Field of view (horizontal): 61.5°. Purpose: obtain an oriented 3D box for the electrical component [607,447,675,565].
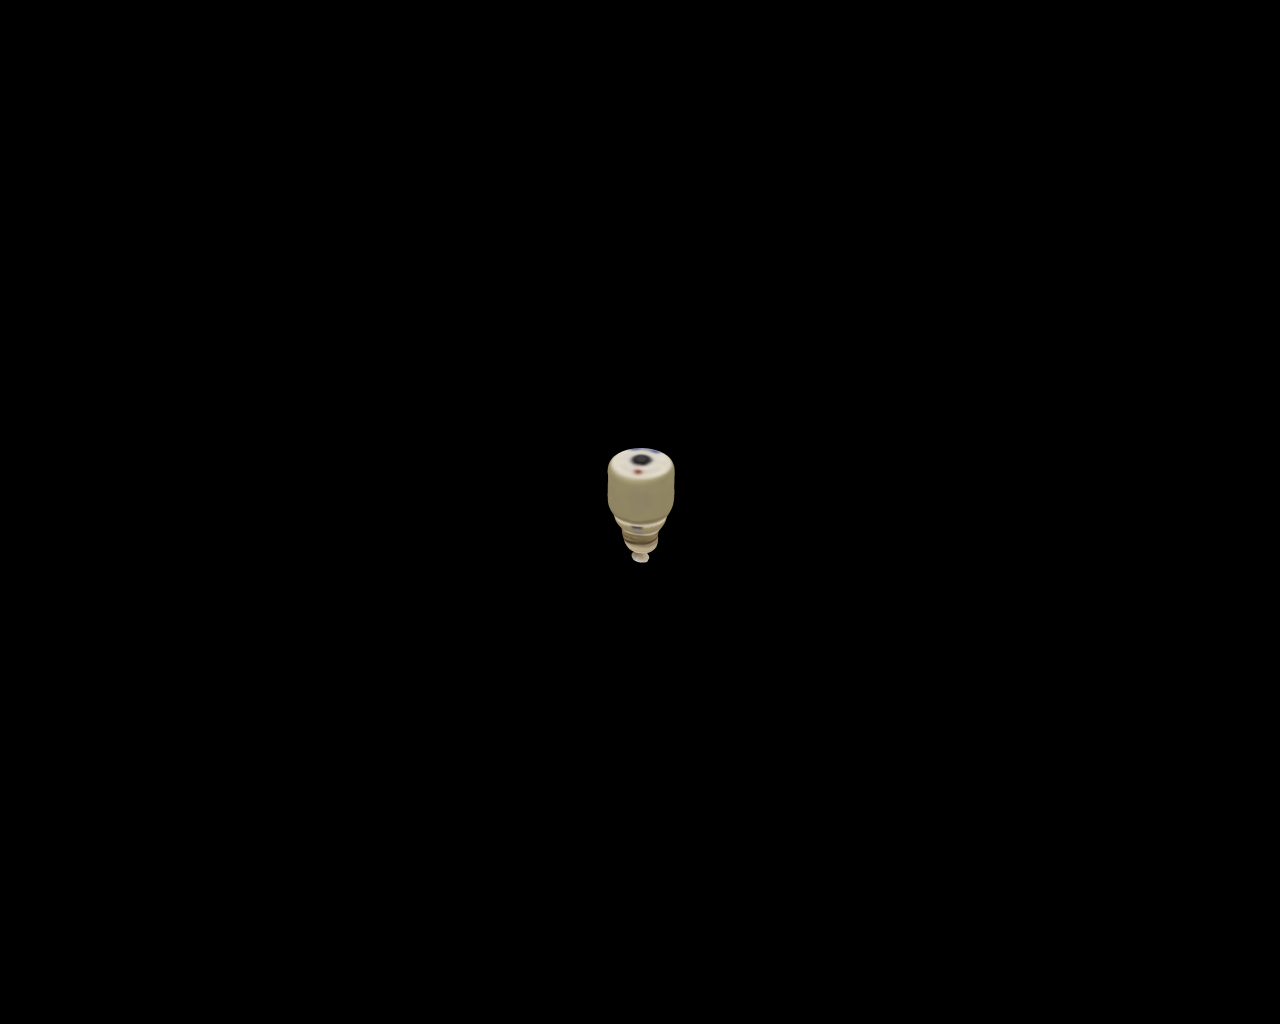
[{"bbox_3d":[0.001,-0.003,0.650,0.040,0.078,0.040,0,34,0],"label":"electrical component"}]
